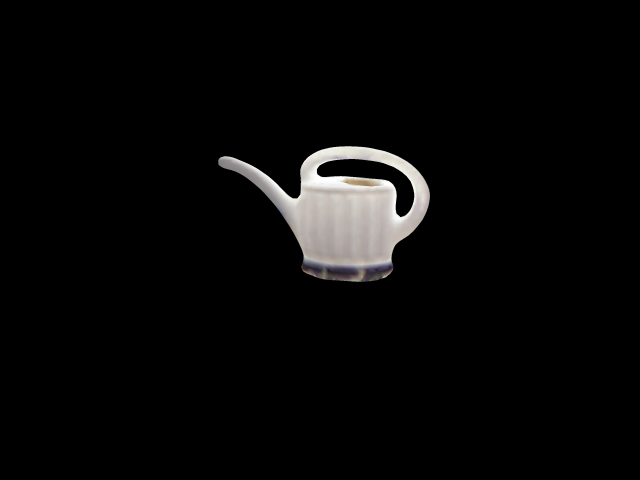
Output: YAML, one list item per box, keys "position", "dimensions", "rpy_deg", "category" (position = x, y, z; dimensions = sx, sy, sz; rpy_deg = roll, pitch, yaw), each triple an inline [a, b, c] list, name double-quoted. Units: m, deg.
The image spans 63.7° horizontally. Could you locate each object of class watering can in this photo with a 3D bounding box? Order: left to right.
- position: [0.003, -0.043, 0.850]
  dimensions: [0.347, 0.222, 0.105]
  rpy_deg: [3, 12, 11]
  category: "watering can"
